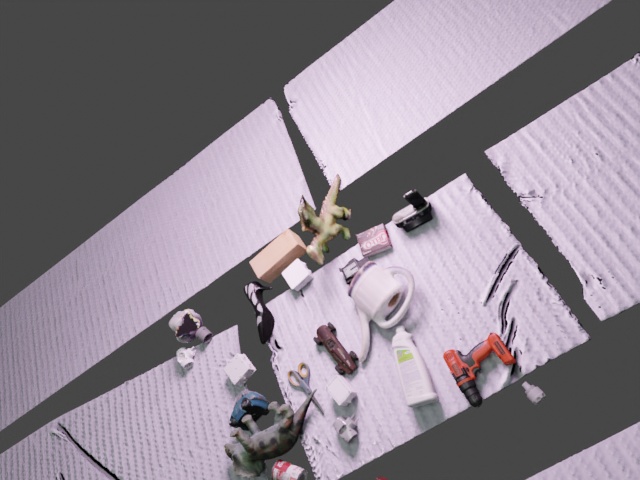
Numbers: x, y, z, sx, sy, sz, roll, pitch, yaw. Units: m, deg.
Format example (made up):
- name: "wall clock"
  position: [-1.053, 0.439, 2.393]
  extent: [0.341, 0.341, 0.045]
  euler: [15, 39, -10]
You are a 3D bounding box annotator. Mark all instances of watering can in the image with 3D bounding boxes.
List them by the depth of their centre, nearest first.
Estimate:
- name: "watering can"
  position: [0.178, 0.223, 1.762]
  extent: [0.228, 0.103, 0.345]
  euler: [41, 101, 36]

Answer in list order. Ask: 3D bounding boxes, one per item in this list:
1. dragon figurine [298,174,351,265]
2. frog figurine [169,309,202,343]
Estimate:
- name: "dragon figurine"
  position: [0.006, -0.096, 1.914]
  extent: [0.121, 0.240, 0.417]
  euler: [-14, 65, 30]
- name: "frog figurine"
  position: [-0.558, 0.356, 2.131]
  extent: [0.158, 0.122, 0.139]
  euler: [-26, 62, 61]
